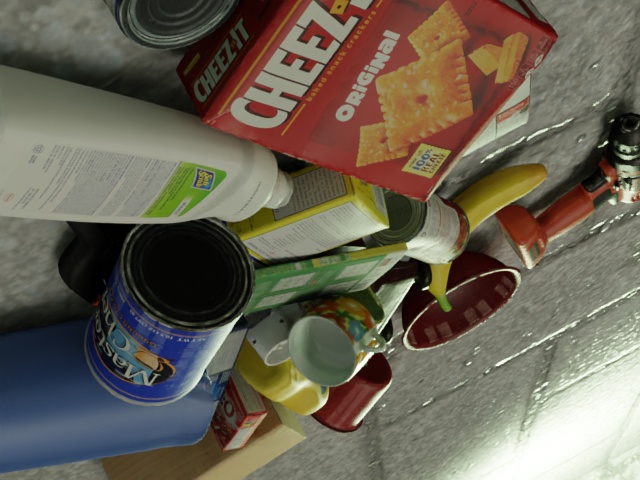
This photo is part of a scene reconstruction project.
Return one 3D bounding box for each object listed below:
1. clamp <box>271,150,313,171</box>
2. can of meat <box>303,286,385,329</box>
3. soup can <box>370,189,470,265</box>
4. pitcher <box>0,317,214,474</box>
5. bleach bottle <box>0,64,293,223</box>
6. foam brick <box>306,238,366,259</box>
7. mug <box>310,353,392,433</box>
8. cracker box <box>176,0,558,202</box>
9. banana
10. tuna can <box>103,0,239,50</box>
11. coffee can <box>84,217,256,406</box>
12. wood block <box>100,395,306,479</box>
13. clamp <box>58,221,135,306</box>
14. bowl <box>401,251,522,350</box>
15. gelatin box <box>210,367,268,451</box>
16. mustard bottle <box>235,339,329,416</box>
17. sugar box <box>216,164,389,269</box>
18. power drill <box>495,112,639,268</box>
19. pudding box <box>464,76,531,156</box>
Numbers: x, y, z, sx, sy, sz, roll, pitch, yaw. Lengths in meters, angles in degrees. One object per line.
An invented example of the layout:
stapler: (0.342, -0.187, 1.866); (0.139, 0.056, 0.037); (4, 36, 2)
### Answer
clamp: (-0.015, -0.084, 0.851); (0.209, 0.036, 0.165); (-3, 144, -42)
can of meat: (0.011, 0.072, 1.076); (0.057, 0.102, 0.084); (-6, 142, -40)
soup can: (0.096, -0.017, 1.045); (0.069, 0.068, 0.102); (-40, 151, 18)
pitcher: (-0.228, 0.135, 0.925); (0.242, 0.145, 0.149); (-5, 125, -34)
bleach bottle: (-0.126, -0.048, 0.731); (0.250, 0.068, 0.103); (9, 137, -42)
foam brick: (-0.007, 0.001, 0.990); (0.078, 0.051, 0.053); (3, 139, -48)
mug: (0.038, 0.167, 1.294); (0.082, 0.093, 0.117); (-54, 176, 30)
cracker box: (0.037, -0.127, 0.733); (0.213, 0.072, 0.164); (16, 123, -39)
banana: (0.157, -0.014, 1.126); (0.069, 0.037, 0.198); (23, 119, -17)
tuna can: (-0.090, -0.158, 0.652); (0.086, 0.034, 0.086); (-24, 153, -13)
coffee can: (-0.120, 0.055, 0.830); (0.102, 0.103, 0.140); (-14, 156, -31)
wood block: (-0.134, 0.238, 1.225); (0.206, 0.090, 0.090); (-33, 153, 4)
clamp: (-0.169, -0.002, 0.832); (0.120, 0.039, 0.172); (-5, 144, -39)
bowl: (0.154, 0.062, 1.254); (0.162, 0.055, 0.162); (-24, 153, -14)
gelatin box: (-0.097, 0.169, 1.144); (0.030, 0.089, 0.073); (-4, 143, -37)
mustard bottle: (-0.034, 0.140, 1.152); (0.058, 0.096, 0.191); (-34, 153, 4)
sugar box: (-0.038, -0.012, 0.896); (0.176, 0.048, 0.093); (-18, 157, 17)
power drill: (0.290, -0.053, 1.192); (0.187, 0.057, 0.184); (-32, 154, 3)
pudding box: (0.139, -0.125, 0.937); (0.090, 0.039, 0.113); (-28, 151, -5)
